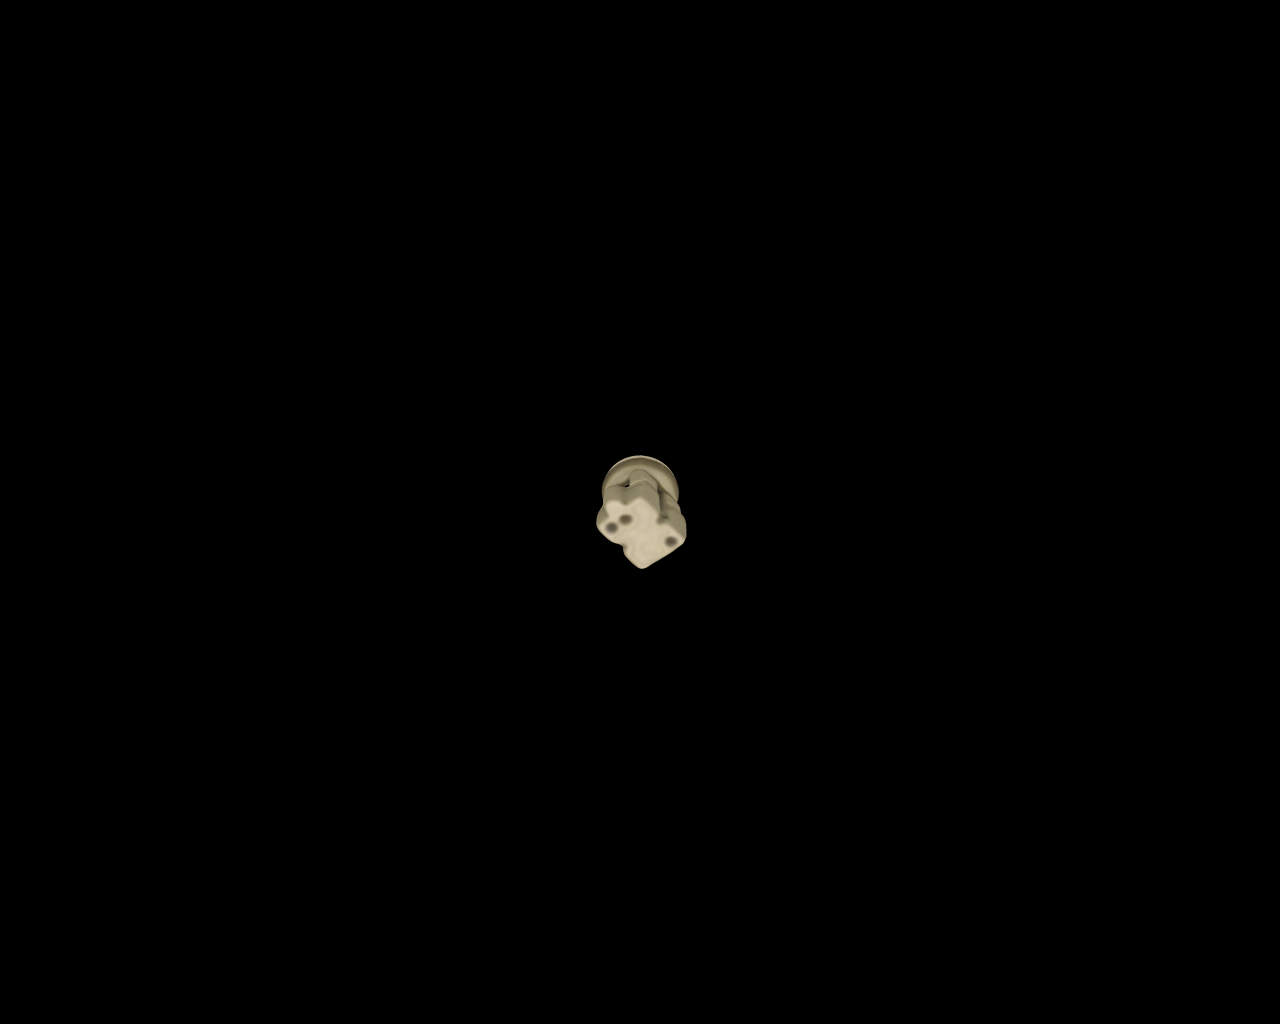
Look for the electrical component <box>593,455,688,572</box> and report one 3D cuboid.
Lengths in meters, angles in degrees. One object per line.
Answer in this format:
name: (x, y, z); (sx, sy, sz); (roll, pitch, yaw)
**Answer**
electrical component: (0.001, -0.003, 0.650); (0.048, 0.066, 0.055); (-33, 28, 20)
